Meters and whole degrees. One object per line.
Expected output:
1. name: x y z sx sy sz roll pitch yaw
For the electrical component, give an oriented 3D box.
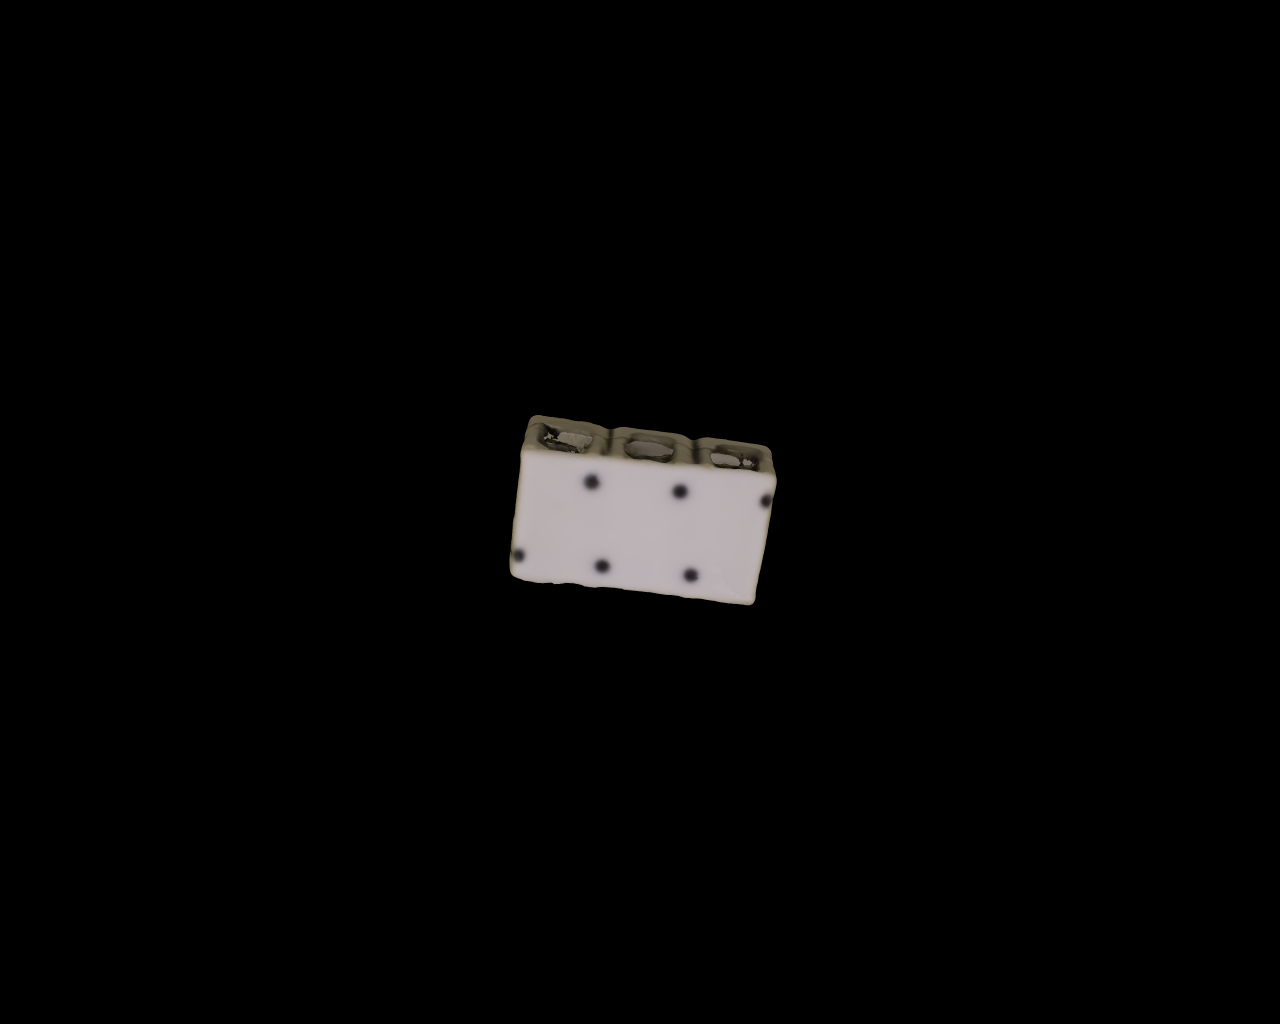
1. electrical component: 0.001 -0.003 0.650 0.150 0.089 0.062 8 24 -3
